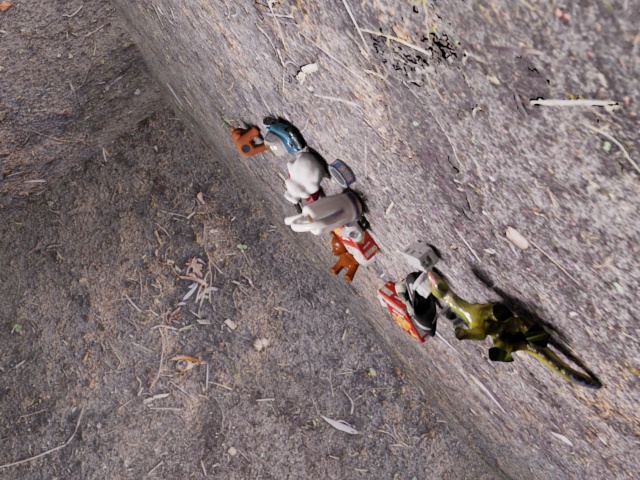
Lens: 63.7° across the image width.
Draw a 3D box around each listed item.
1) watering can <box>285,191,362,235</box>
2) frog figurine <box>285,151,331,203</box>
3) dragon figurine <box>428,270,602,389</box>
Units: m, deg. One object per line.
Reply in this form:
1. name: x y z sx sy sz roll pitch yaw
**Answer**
1. watering can: 0.005 -0.084 1.661 0.349 0.225 0.103 -160 50 -73
2. frog figurine: -0.058 -0.203 1.658 0.138 0.160 0.121 48 168 10
3. dragon figurine: 0.424 0.199 1.198 0.411 0.121 0.244 32 -169 2
